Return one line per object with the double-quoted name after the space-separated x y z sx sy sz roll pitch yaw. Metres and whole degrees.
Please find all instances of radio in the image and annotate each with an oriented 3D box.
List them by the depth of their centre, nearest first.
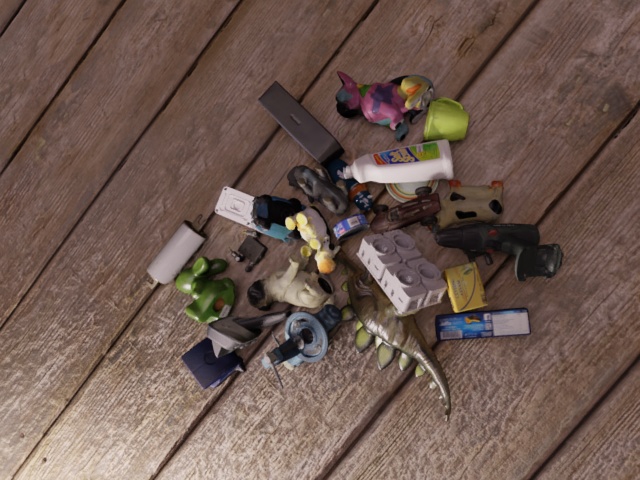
-0.043 -0.283 1.345 0.073 0.131 0.230 -44 74 7 "radio"

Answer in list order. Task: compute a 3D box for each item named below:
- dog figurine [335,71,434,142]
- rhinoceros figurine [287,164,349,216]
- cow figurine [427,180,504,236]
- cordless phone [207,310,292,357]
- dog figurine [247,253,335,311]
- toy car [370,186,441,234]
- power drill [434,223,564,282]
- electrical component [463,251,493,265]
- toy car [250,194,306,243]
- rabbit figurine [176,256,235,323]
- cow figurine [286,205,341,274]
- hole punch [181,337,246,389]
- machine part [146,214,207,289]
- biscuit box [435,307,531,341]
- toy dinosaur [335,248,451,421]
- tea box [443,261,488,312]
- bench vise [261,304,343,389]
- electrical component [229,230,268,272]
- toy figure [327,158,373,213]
0.144 -0.357 1.314 0.219 0.108 0.191 41 97 19 "dog figurine"
-0.004 -0.131 1.329 0.191 0.112 0.073 34 80 28 "rhinoceros figurine"
0.323 -0.072 1.242 0.195 0.085 0.127 1 78 16 "cow figurine"
-0.167 0.214 1.315 0.184 0.146 0.088 -19 85 18 "cordless phone"
-0.075 0.138 1.336 0.190 0.121 0.172 -43 71 23 "dog figurine"
0.193 -0.059 1.248 0.202 0.053 0.089 -23 65 48 "toy car"
0.385 0.018 1.133 0.232 0.207 0.085 -3 103 -16 "power drill"
0.364 0.017 1.248 0.063 0.021 0.094 -18 82 14 "electrical component"
-0.115 -0.049 1.348 0.103 0.161 0.109 -24 63 50 "toy car"
-0.309 0.117 1.389 0.170 0.121 0.159 30 99 31 "rabbit figurine"
-0.003 -0.002 1.314 0.068 0.098 0.167 -26 95 40 "cow figurine"
-0.277 0.308 1.372 0.116 0.092 0.142 -43 71 4 "hole punch"
-0.383 0.034 1.438 0.079 0.079 0.243 41 95 16 "machine part"
0.363 0.190 1.209 0.203 0.062 0.059 -7 83 16 "biscuit box"
0.164 0.185 1.232 0.472 0.105 0.198 48 114 31 "toy dinosaur"
0.315 0.105 1.175 0.068 0.169 0.098 -15 79 8 "tea box"
-0.057 0.241 1.225 0.223 0.240 0.129 -39 79 34 "bench vise"
-0.185 0.023 1.397 0.078 0.045 0.102 42 96 18 "electrical component"
0.080 -0.134 1.330 0.058 0.064 0.154 -32 76 -35 "toy figure"
